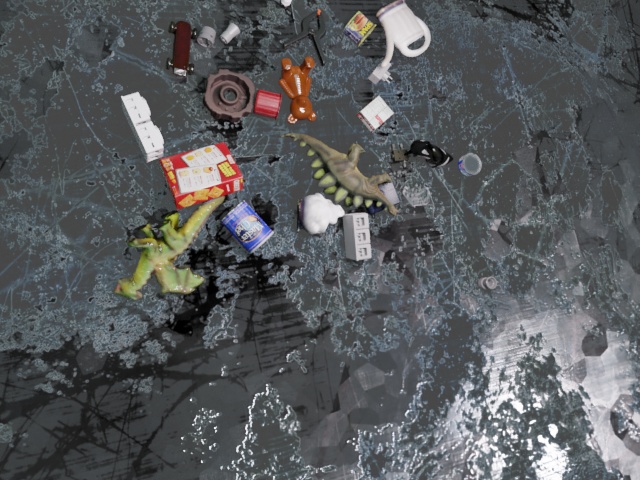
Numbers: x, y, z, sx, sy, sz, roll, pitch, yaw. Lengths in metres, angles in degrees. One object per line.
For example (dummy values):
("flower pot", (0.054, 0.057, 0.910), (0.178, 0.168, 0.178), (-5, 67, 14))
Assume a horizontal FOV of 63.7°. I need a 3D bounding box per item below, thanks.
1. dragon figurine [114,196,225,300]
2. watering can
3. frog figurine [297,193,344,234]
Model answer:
("dragon figurine", (-0.432, 0.045, 1.558), (0.413, 0.123, 0.240), (-26, 106, -19))
("watering can", (0.288, -0.775, 1.921), (0.353, 0.102, 0.224), (-37, 94, -37))
("frog figurine", (0.005, -0.086, 1.703), (0.159, 0.120, 0.140), (0, 61, -7))
